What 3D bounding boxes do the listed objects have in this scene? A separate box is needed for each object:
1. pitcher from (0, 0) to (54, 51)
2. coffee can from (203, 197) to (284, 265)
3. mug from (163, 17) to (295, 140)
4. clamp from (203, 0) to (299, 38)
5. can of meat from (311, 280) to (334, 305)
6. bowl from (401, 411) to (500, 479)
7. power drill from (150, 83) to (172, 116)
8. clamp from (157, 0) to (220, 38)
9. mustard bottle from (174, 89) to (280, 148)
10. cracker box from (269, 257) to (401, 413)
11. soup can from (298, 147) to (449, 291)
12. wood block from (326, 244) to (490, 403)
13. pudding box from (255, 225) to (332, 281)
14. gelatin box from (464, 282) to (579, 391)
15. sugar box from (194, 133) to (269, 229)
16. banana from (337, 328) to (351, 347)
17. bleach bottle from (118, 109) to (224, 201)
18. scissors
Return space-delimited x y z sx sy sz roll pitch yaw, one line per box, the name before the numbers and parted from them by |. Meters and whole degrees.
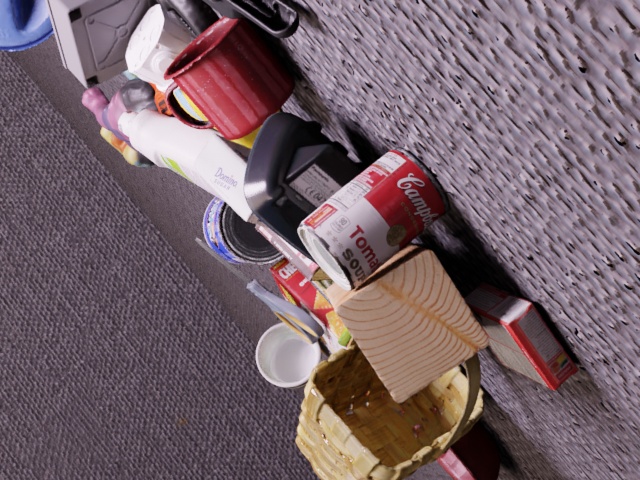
pitcher | -0.328 -0.313 1.184 0.243 0.149 0.145 -105 0 -64
coffee can | -0.088 -0.020 1.346 0.103 0.102 0.140 52 169 -8
mug | -0.085 -0.137 0.939 0.081 0.117 0.093 49 -150 -20
clamp | -0.083 -0.217 0.839 0.120 0.039 0.172 57 168 -27
can of meat | 0.008 0.027 1.241 0.102 0.057 0.084 48 171 18
bowl | 0.173 0.251 1.327 0.162 0.055 0.162 48 169 12
power drill | -0.208 -0.236 1.243 0.187 0.057 0.185 54 168 -9
clamp | -0.139 -0.237 0.984 0.210 0.036 0.164 50 178 -5
mustard bottle | -0.109 -0.147 1.122 0.096 0.058 0.192 41 176 -33
cracker box | 0.040 0.121 1.389 0.214 0.072 0.164 44 167 34
soup can | 0.041 -0.016 0.841 0.068 0.102 0.068 48 169 13
wood block | 0.069 0.063 0.919 0.091 0.090 0.206 57 179 -2
pudding box | -0.008 0.001 1.147 0.090 0.039 0.113 43 -162 18
gelatin box | 0.160 0.076 0.866 0.073 0.030 0.089 53 171 -18
sugar box | -0.037 -0.042 1.037 0.093 0.048 0.176 44 -164 31
banana | 0.054 0.055 1.128 0.037 0.069 0.198 24 154 9
bleach bottle | -0.137 -0.097 1.223 0.251 0.068 0.102 27 163 28
scissors | -0.067 0.065 1.321 0.201 0.016 0.096 44 163 -21
